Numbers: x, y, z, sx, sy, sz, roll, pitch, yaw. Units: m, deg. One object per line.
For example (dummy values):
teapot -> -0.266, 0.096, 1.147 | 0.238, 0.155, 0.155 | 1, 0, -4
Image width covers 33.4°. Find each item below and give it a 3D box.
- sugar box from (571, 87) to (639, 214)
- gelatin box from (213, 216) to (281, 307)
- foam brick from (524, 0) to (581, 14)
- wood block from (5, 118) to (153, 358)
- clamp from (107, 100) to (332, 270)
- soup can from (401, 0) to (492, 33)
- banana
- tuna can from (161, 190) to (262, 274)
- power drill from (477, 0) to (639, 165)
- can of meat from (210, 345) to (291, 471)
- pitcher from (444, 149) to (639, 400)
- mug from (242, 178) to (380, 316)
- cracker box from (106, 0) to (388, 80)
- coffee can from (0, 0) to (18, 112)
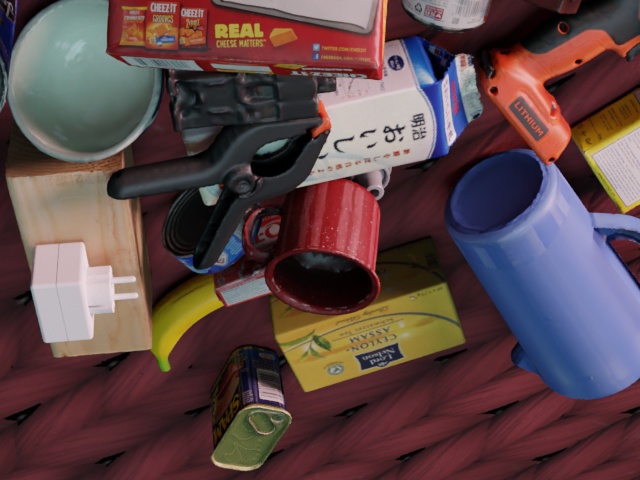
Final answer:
sugar box -> 0.317, -0.104, 0.928 | 0.176, 0.048, 0.093 | -33, 130, 15
gelatin box -> -0.052, 0.014, 0.950 | 0.089, 0.073, 0.030 | -18, 133, 7
foam brick -> 0.170, -0.207, 0.769 | 0.051, 0.052, 0.078 | 26, 111, 19
wood block -> -0.196, -0.005, 0.894 | 0.090, 0.091, 0.206 | -5, 134, -5
clamp -> -0.061, -0.043, 0.813 | 0.171, 0.039, 0.120 | -25, 141, 9
soup can -> 0.100, -0.210, 0.770 | 0.068, 0.068, 0.102 | 1, 133, -11
banana -> -0.100, 0.056, 1.010 | 0.198, 0.037, 0.069 | -33, 141, 20
tuna can -> -0.092, -0.014, 0.908 | 0.086, 0.086, 0.033 | -31, 133, 18
power drill -> 0.235, -0.144, 0.849 | 0.188, 0.057, 0.184 | -37, 113, 20
can of meat -> -0.074, 0.170, 1.088 | 0.057, 0.084, 0.102 | 14, 129, -22
pitcher -> 0.223, 0.027, 0.980 | 0.149, 0.145, 0.242 | -50, 128, -12
mug -> -0.006, 0.001, 0.871 | 0.117, 0.081, 0.093 | 9, 144, -1
cracker box -> -0.036, -0.209, 0.644 | 0.164, 0.072, 0.214 | 4, 92, 5
coffee can -> -0.255, -0.148, 0.712 | 0.102, 0.140, 0.103 | -5, 134, -6
